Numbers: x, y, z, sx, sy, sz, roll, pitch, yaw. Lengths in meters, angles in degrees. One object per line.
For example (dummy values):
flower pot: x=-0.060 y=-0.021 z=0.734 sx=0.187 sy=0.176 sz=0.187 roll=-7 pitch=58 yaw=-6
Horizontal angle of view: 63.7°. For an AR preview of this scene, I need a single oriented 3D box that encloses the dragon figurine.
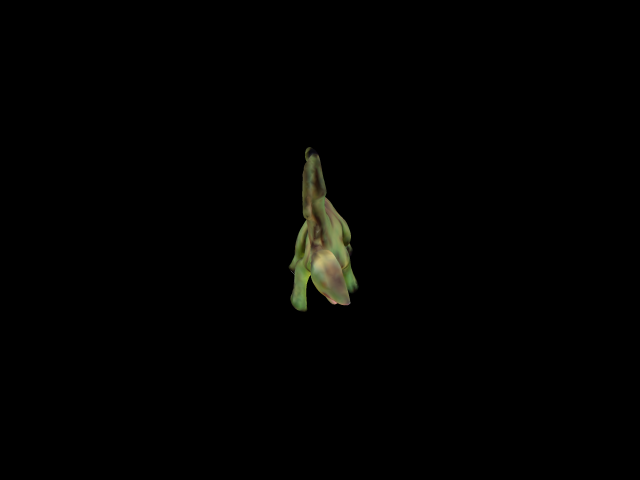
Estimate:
dragon figurine: x=0.003 y=-0.043 z=0.850 sx=0.122 sy=0.237 sz=0.420 roll=-4 pitch=45 yaw=-4
